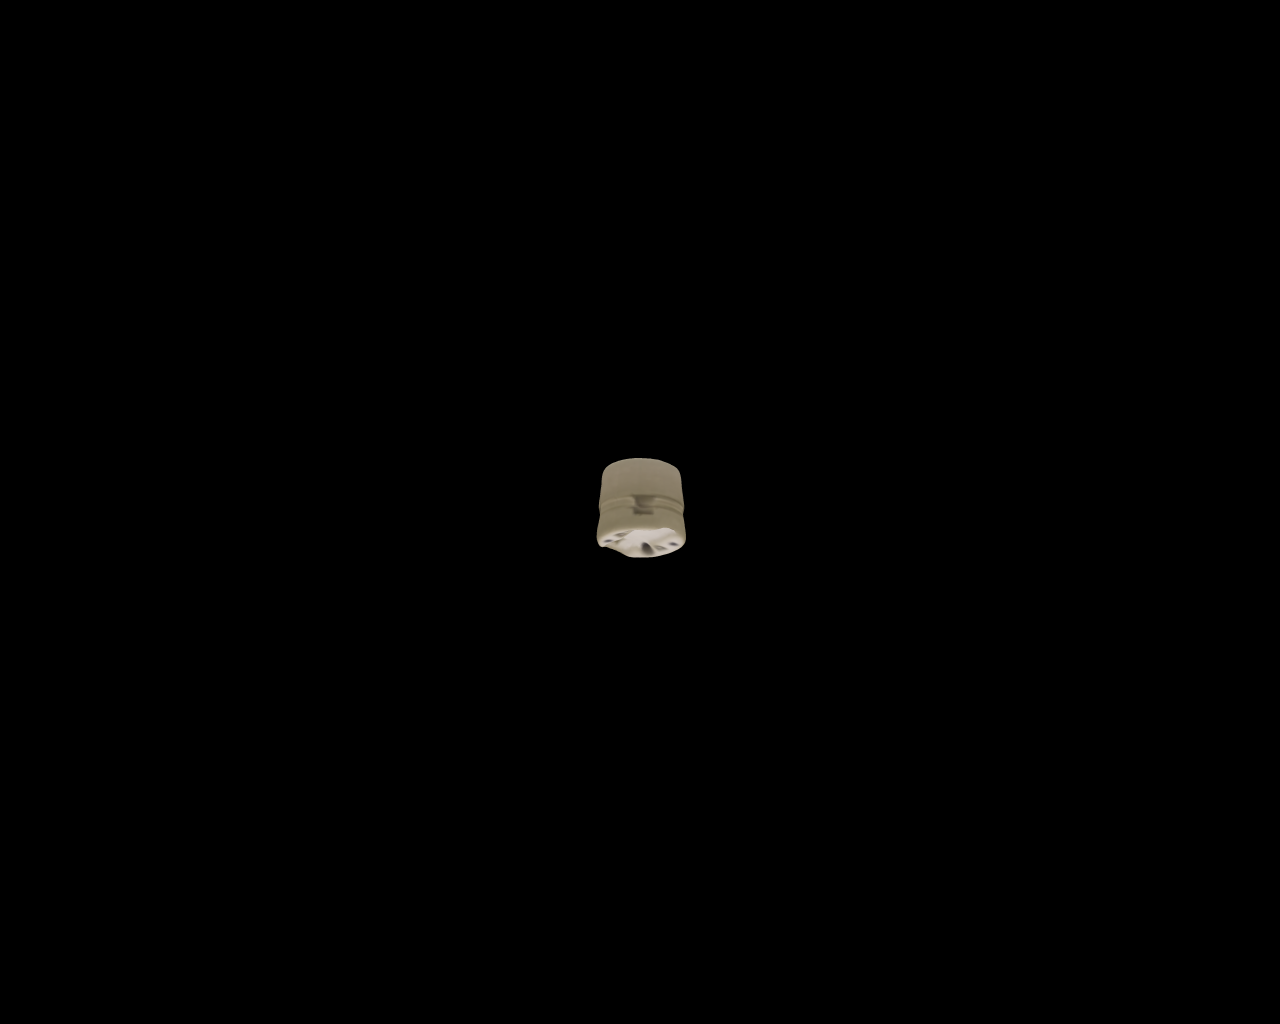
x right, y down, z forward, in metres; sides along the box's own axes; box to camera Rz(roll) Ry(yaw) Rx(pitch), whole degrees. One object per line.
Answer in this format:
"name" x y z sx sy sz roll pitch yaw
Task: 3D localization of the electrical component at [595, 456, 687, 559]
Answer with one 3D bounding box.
"electrical component" 0.001 -0.003 0.650 0.055 0.047 0.055 0 -22 0
